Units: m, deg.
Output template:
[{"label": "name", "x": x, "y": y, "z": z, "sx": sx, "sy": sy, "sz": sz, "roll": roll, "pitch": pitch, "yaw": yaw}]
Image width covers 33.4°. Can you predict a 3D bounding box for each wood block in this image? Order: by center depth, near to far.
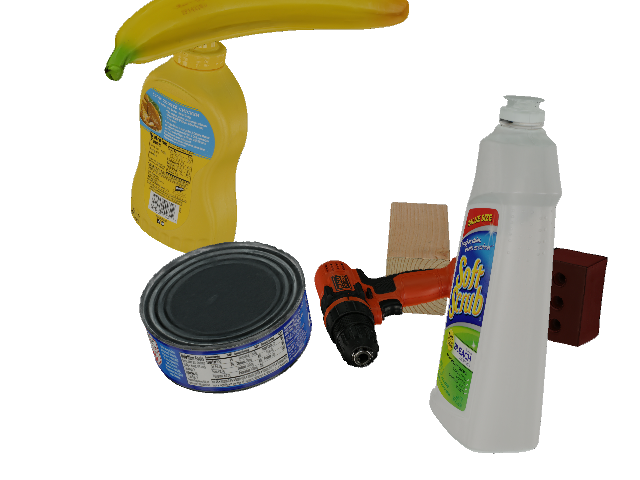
[{"label": "wood block", "x": 0.145, "y": 0.023, "z": 1.599, "sx": 0.091, "sy": 0.090, "sz": 0.206, "roll": 4, "pitch": 25, "yaw": 4}]

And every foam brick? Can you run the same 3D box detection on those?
[{"label": "foam brick", "x": 0.226, "y": 0.051, "z": 0.979, "sx": 0.053, "sy": 0.078, "sz": 0.051, "roll": 12, "pitch": 17, "yaw": 33}]

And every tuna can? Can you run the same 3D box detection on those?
[{"label": "tuna can", "x": -0.048, "y": 0.039, "z": 0.552, "sx": 0.086, "sy": 0.034, "sz": 0.086, "roll": -7, "pitch": 36, "yaw": 5}]

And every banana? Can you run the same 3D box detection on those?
[{"label": "banana", "x": -0.045, "y": -0.138, "z": 0.669, "sx": 0.197, "sy": 0.070, "sz": 0.037, "roll": -16, "pitch": -35, "yaw": -16}]

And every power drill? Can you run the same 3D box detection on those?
[{"label": "power drill", "x": 0.094, "y": 0.070, "z": 1.154, "sx": 0.187, "sy": 0.057, "sz": 0.184, "roll": -5, "pitch": 28, "yaw": -8}]

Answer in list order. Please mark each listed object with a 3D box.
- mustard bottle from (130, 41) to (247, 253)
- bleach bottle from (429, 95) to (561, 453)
[{"label": "mustard bottle", "x": -0.104, "y": -0.087, "z": 0.862, "sx": 0.096, "sy": 0.192, "sz": 0.058, "roll": 29, "pitch": 36, "yaw": 28}, {"label": "bleach bottle", "x": 0.131, "y": 0.021, "z": 0.775, "sx": 0.068, "sy": 0.251, "sz": 0.103, "roll": 0, "pitch": 14, "yaw": -13}]
